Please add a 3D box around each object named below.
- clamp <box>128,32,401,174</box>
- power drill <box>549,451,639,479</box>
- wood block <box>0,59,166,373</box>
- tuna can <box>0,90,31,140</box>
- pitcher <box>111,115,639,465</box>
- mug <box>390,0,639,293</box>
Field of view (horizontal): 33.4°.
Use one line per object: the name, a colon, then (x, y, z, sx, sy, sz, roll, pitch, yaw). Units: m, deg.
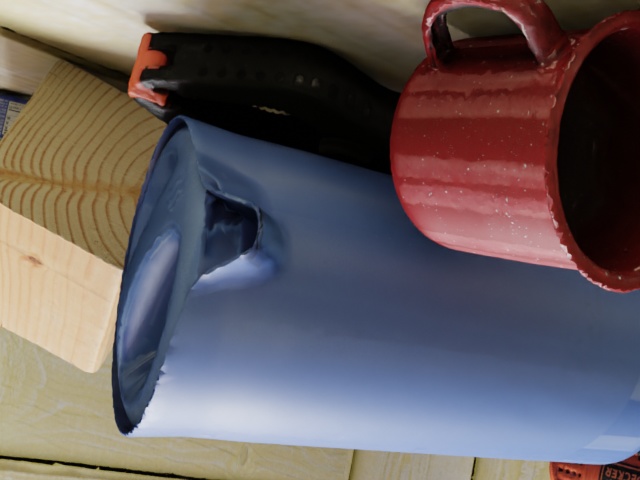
clamp: (0.020, -0.050, 0.488, 0.209, 0.036, 0.165, 21, 153, -23)
power drill: (0.190, 0.055, 0.503, 0.057, 0.187, 0.185, 16, 173, -27)
wood block: (-0.142, -0.002, 0.632, 0.091, 0.090, 0.206, 29, 154, -4)
tuna can: (-0.197, -0.071, 0.695, 0.086, 0.034, 0.086, 10, 173, 1)
pitcher: (0.031, 0.036, 0.486, 0.242, 0.145, 0.149, 11, -155, -20)
mug: (0.073, -0.041, 0.375, 0.082, 0.093, 0.117, 9, 143, 51)
